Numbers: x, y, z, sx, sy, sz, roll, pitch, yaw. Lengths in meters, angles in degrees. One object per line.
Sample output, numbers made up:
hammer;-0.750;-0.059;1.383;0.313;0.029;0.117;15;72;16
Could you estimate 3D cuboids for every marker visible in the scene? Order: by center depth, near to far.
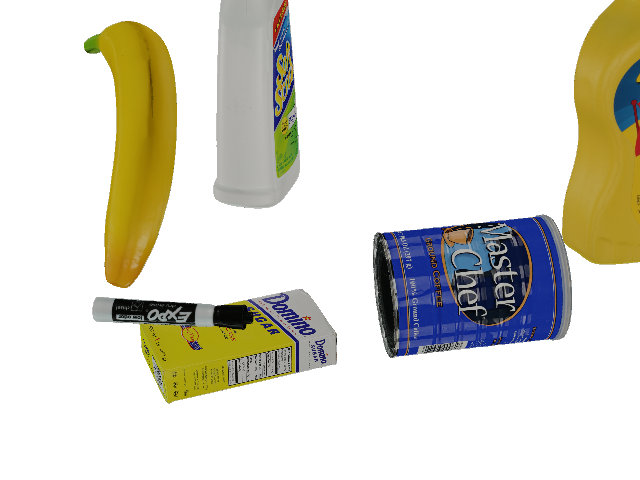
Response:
marker;-0.110;0.055;0.799;0.121;0.020;0.020;3;0;8

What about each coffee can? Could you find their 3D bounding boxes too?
coffee can;0.120;0.037;0.865;0.140;0.103;0.103;-6;0;-4

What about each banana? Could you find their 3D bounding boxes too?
banana;-0.111;-0.068;0.645;0.037;0.198;0.070;11;-40;-29

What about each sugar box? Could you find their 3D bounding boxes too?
sugar box;-0.081;0.101;1.053;0.176;0.048;0.093;-14;33;-18

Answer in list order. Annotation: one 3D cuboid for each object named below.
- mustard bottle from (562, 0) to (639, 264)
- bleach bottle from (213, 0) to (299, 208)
mustard bottle;0.193;-0.084;0.624;0.096;0.192;0.058;-13;29;-18
bleach bottle;-0.059;-0.162;0.951;0.068;0.251;0.102;8;29;15
